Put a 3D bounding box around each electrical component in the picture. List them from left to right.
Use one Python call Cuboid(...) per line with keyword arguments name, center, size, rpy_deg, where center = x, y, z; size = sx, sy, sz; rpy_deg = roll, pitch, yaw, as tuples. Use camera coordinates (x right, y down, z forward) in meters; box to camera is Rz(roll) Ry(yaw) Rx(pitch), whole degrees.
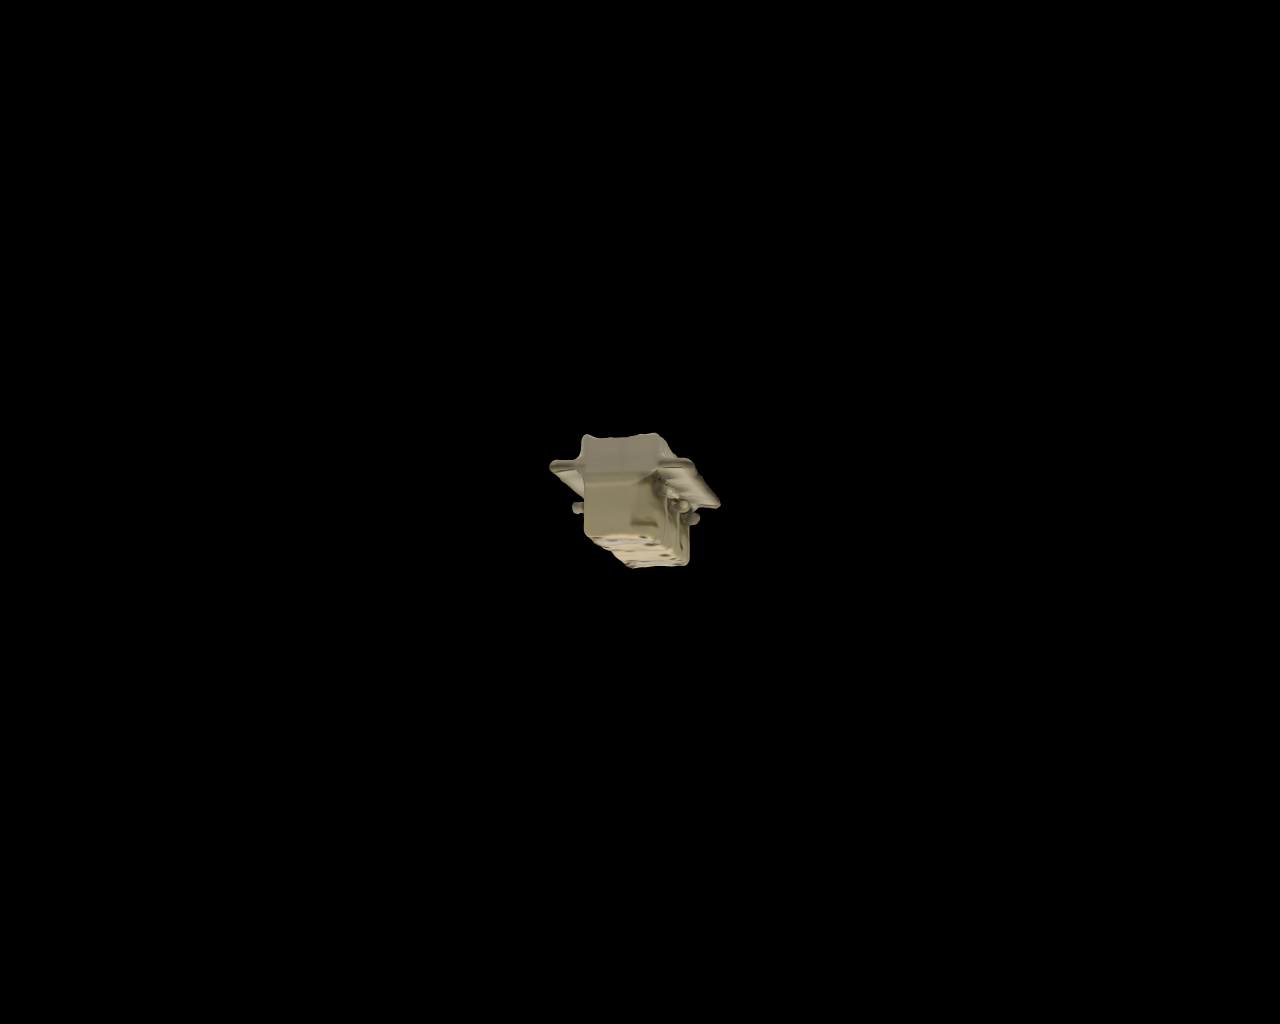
Cuboid(name="electrical component", center=(0.001, -0.003, 0.650), size=(0.079, 0.063, 0.121), rpy_deg=(-2, -12, 11))
